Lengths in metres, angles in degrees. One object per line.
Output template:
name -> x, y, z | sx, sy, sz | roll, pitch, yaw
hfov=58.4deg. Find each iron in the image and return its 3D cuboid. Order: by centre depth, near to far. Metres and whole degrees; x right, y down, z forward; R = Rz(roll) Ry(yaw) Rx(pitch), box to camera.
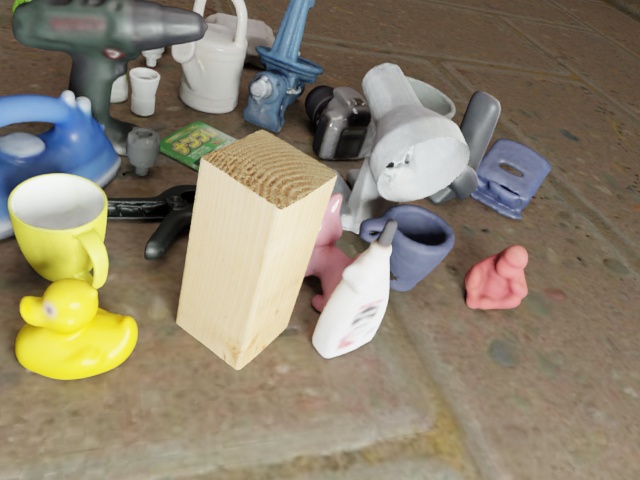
iron -> -0.331, -0.107, 0.646 | 0.118, 0.141, 0.259 | 34, 40, 19

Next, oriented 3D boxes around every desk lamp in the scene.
desk lamp -> 0.085, -0.109, 0.763 | 0.118, 0.213, 0.202 | -4, 42, -26

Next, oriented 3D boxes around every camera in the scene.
camera -> 0.045, -0.213, 0.967 | 0.143, 0.101, 0.136 | -7, 44, -30

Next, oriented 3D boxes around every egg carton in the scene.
egg carton -> -0.160, -0.394, 1.133 | 0.150, 0.069, 0.107 | 5, 39, -17

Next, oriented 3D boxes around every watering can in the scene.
watering can -> -0.170, -0.310, 0.922 | 0.101, 0.194, 0.173 | 14, 38, -5

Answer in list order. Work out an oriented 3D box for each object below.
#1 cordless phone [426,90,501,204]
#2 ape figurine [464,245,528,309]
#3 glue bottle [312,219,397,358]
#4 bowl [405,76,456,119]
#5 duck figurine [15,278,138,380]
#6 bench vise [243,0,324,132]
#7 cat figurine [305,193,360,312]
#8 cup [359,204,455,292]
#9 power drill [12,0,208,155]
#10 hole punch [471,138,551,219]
cordless phone -> 0.203, -0.165, 0.905 | 0.147, 0.185, 0.094 | 39, 42, 25
ape figurine -> 0.233, 0.044, 0.735 | 0.077, 0.092, 0.076 | 32, 39, 17
glue bottle -> 0.045, 0.048, 0.585 | 0.078, 0.173, 0.037 | -19, 51, -38
bowl -> 0.163, -0.241, 1.073 | 0.167, 0.075, 0.167 | 12, 38, -9
duck figurine -> -0.218, 0.072, 0.517 | 0.105, 0.086, 0.077 | 3, 40, -19
bench vise -> -0.047, -0.298, 0.937 | 0.121, 0.220, 0.207 | 11, 38, -9
cat figurine -> 0.006, 0.002, 0.671 | 0.067, 0.118, 0.127 | -17, 50, -37
cup -> 0.096, 0.016, 0.710 | 0.118, 0.095, 0.091 | 6, 39, -15
power drill -> -0.274, -0.222, 0.757 | 0.230, 0.208, 0.075 | 8, 38, -13
hole punch -> 0.315, -0.104, 0.953 | 0.108, 0.091, 0.101 | 33, 40, 18
